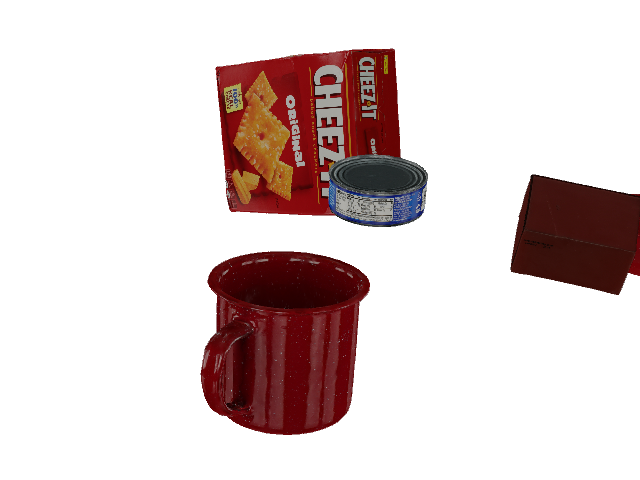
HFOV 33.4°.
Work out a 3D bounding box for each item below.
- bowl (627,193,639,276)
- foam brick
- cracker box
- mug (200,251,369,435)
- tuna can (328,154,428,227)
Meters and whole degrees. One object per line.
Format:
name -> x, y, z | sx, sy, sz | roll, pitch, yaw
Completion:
bowl -> 0.337, -0.001, 1.052 | 0.162, 0.055, 0.162 | 0, 17, 0
foam brick -> 0.177, -0.004, 0.740 | 0.078, 0.051, 0.053 | 13, -36, 7
cracker box -> -0.017, -0.109, 1.114 | 0.071, 0.164, 0.214 | -11, 10, -41
mug -> -0.026, 0.063, 0.614 | 0.093, 0.081, 0.117 | 15, 23, 29
tuna can -> 0.049, -0.043, 0.923 | 0.086, 0.034, 0.086 | 1, 26, -1
